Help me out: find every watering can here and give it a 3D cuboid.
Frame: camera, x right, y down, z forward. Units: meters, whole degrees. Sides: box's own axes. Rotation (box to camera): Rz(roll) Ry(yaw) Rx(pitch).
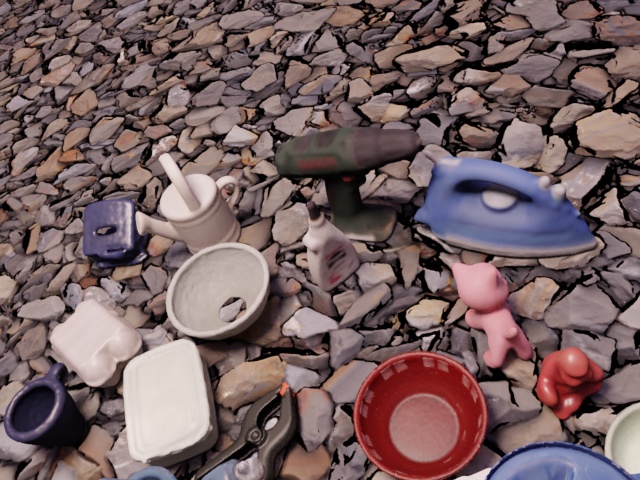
[{"bbox_3d":[-0.217,-0.057,0.946,0.100,0.194,0.173,27,66,34],"label":"watering can"}]

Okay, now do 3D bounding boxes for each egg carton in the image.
[{"bbox_3d":[-0.350,0.161,0.901,0.149,0.069,0.107,27,65,33],"label":"egg carton"}]

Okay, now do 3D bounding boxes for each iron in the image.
[{"bbox_3d":[0.265,-0.061,0.821,0.257,0.142,0.119,14,59,27],"label":"iron"}]

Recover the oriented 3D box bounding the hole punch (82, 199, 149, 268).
[{"bbox_3d":[-0.369,-0.012,1.029,0.108,0.091,0.101,-8,51,13],"label":"hole punch"}]

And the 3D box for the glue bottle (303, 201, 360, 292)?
[{"bbox_3d":[0.008,0.003,0.837,0.078,0.173,0.037,-42,52,-15],"label":"glue bottle"}]

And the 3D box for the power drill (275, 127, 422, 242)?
[{"bbox_3d":[0.054,-0.089,0.870,0.229,0.209,0.076,5,55,22],"label":"power drill"}]

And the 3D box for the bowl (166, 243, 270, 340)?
[{"bbox_3d":[-0.146,0.090,0.885,0.167,0.075,0.167,-9,51,12],"label":"bowl"}]

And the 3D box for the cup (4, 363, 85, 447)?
[{"bbox_3d":[-0.381,0.246,0.828,0.091,0.095,0.118,0,53,19],"label":"cup"}]

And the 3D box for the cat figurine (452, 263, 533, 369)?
[{"bbox_3d":[0.221,0.084,0.738,0.067,0.118,0.127,-22,49,1],"label":"cat figurine"}]

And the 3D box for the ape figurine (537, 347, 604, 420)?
[{"bbox_3d":[0.293,0.158,0.673,0.077,0.092,0.076,-8,51,12],"label":"ape figurine"}]

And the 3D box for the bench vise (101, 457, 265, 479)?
[{"bbox_3d":[-0.176,0.288,0.644,0.208,0.220,0.121,-41,52,-14],"label":"bench vise"}]
